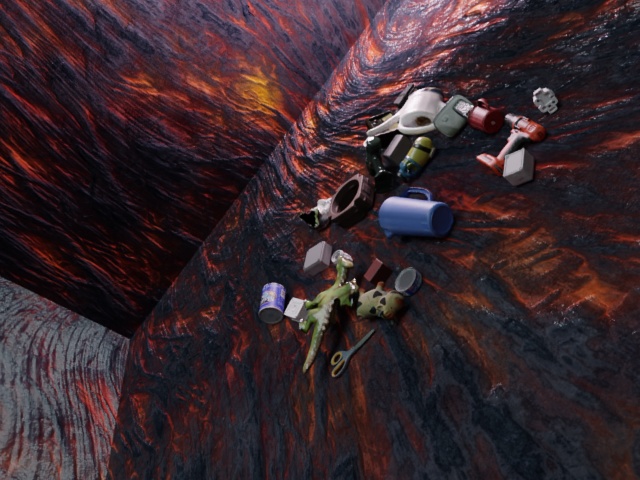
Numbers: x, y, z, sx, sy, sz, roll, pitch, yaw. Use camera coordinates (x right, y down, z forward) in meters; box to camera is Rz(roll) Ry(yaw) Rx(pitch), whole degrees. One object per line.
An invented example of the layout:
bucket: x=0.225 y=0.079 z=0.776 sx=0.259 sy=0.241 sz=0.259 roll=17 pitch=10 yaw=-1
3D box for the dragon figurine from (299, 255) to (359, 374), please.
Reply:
dragon figurine: x=0.043 y=0.226 z=1.717 sx=0.238 sy=0.121 sz=0.421 roll=-48 pitch=22 yaw=42

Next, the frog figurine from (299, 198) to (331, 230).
frog figurine: x=0.007 y=-0.117 z=2.327 sx=0.161 sy=0.123 sz=0.135 roll=-28 pitch=-12 yaw=-47

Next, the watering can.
watering can: x=0.365 y=-0.505 z=2.068 sx=0.347 sy=0.102 sz=0.229 roll=1 pitch=52 yaw=33
